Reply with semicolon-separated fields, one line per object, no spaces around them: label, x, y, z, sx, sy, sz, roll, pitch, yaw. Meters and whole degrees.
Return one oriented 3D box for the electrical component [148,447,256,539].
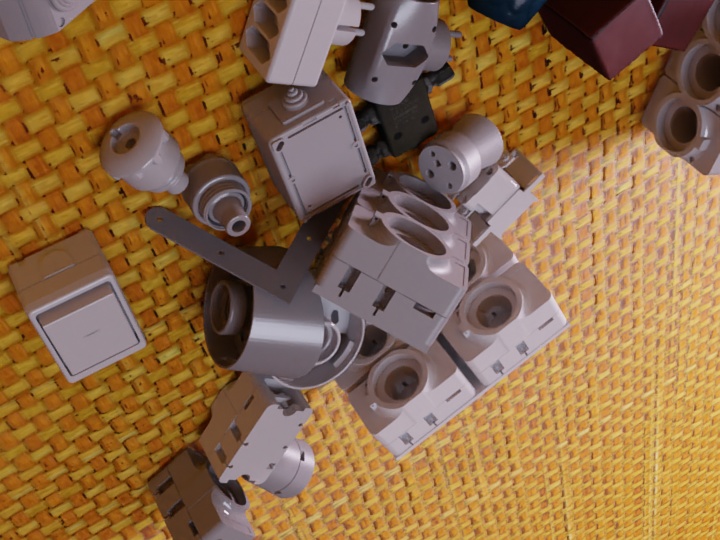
electrical component;-0.134;0.202;0.925;0.056;0.089;0.050;-42;140;6

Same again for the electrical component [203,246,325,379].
electrical component;-0.075;0.030;0.799;0.064;0.099;0.099;5;125;-31

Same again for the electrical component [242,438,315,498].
electrical component;-0.077;0.172;0.965;0.055;0.055;0.047;-46;135;10

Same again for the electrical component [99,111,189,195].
electrical component;-0.136;-0.071;0.702;0.048;0.048;0.062;-40;146;4

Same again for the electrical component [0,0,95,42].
electrical component;-0.178;-0.162;0.558;0.080;0.080;0.051;-25;144;-14

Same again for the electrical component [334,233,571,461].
electrical component;0.068;0.057;0.920;0.186;0.105;0.060;-38;140;1

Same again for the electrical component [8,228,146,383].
electrical component;-0.191;0.032;0.745;0.062;0.061;0.096;-27;139;-12

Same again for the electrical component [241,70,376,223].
electrical component;-0.038;-0.093;0.736;0.062;0.061;0.096;-30;139;-8

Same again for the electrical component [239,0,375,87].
electrical component;-0.025;-0.164;0.689;0.076;0.047;0.083;-1;128;-35

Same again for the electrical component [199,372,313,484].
electrical component;-0.091;0.129;0.912;0.050;0.055;0.089;13;119;-42

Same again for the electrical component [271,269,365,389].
electrical component;-0.047;0.047;0.878;0.099;0.064;0.099;-14;121;-24

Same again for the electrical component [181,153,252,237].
electrical component;-0.095;-0.048;0.737;0.043;0.062;0.043;-19;137;-19

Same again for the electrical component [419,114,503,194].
electrical component;0.077;-0.088;0.821;0.055;0.045;0.045;-40;148;-39

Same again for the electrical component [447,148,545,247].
electrical component;0.105;-0.065;0.880;0.081;0.042;0.064;-47;135;11

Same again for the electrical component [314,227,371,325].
electrical component;0.000;0.000;0.847;0.064;0.081;0.042;26;112;-23

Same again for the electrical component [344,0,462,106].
electrical component;0.036;-0.157;0.742;0.079;0.043;0.077;-3;129;-33

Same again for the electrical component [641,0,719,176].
electrical component;0.305;-0.164;0.892;0.062;0.089;0.150;-6;131;-31

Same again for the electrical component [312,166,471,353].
electrical component;0.029;-0.016;0.774;0.089;0.150;0.061;29;112;-4
